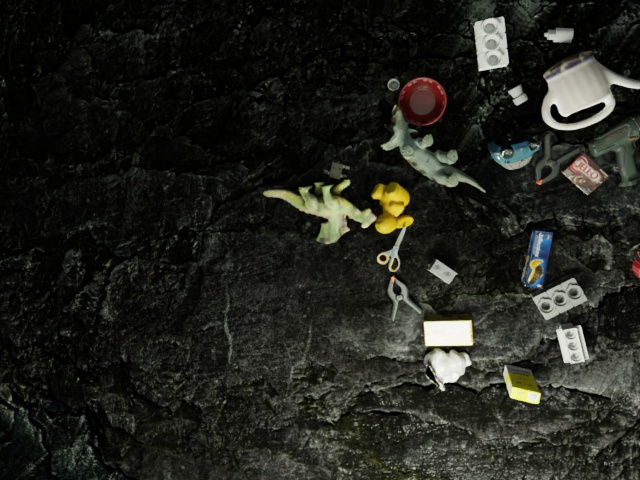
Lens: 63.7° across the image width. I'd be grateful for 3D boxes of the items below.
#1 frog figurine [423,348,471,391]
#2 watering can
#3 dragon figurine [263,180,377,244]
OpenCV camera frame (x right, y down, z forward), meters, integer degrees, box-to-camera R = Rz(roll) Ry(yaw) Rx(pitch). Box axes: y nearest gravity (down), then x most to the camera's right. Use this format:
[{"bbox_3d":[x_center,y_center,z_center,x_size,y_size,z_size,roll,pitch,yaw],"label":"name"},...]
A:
[{"bbox_3d":[0.459,0.449,1.872,0.161,0.121,0.138,-33,83,-20],"label":"frog figurine"},{"bbox_3d":[0.857,-0.488,1.612,0.345,0.105,0.224,-25,93,15],"label":"watering can"},{"bbox_3d":[0.006,-0.094,1.874,0.409,0.124,0.240,-4,107,18],"label":"dragon figurine"}]
